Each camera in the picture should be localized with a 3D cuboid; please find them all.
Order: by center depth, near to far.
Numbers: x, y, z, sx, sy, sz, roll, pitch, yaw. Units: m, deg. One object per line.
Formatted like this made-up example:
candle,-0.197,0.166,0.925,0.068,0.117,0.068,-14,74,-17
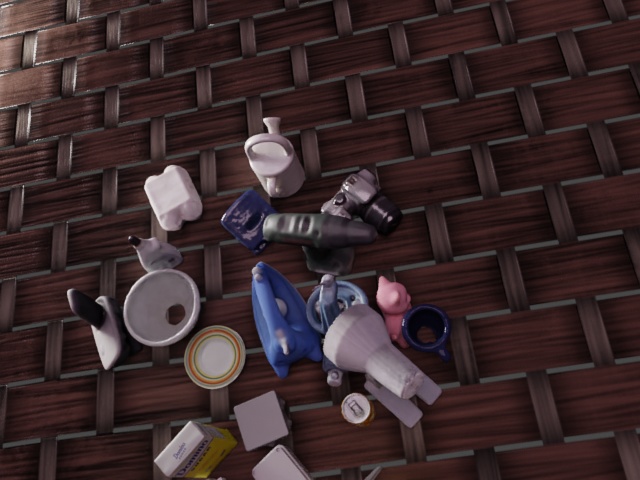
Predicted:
camera,0.094,-0.064,1.205,0.136,0.101,0.143,41,81,21

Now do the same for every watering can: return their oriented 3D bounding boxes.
watering can,-0.103,-0.182,1.234,0.101,0.194,0.172,-24,67,1

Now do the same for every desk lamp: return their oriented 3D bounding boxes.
desk lamp,0.117,0.226,1.032,0.202,0.214,0.118,39,81,21

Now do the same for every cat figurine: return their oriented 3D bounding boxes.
cat figurine,0.143,0.138,1.112,0.067,0.118,0.128,-2,69,10

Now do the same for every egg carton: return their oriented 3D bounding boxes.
egg carton,-0.334,-0.097,1.313,0.107,0.069,0.150,-30,67,-2

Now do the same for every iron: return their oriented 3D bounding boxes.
iron,-0.092,0.135,1.143,0.118,0.142,0.258,-26,67,0

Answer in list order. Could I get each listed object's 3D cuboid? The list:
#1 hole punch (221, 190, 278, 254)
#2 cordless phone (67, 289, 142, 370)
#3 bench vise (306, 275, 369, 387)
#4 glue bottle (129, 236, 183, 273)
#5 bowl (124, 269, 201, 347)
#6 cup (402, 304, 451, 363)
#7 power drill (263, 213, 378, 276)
hole punch,-0.142,-0.040,1.245,0.101,0.091,0.109,38,80,21
cordless phone,-0.455,0.179,1.169,0.094,0.185,0.147,-29,67,-1
bench vise,0.040,0.157,1.068,0.121,0.220,0.207,-18,68,4
glue bottle,-0.358,0.025,1.215,0.078,0.173,0.037,-33,67,-2
bowl,-0.323,0.150,1.216,0.167,0.075,0.167,-3,69,9
cup,0.211,0.187,1.094,0.091,0.095,0.117,-32,67,-2
power drill,0.010,0.004,1.137,0.229,0.209,0.075,8,71,13
